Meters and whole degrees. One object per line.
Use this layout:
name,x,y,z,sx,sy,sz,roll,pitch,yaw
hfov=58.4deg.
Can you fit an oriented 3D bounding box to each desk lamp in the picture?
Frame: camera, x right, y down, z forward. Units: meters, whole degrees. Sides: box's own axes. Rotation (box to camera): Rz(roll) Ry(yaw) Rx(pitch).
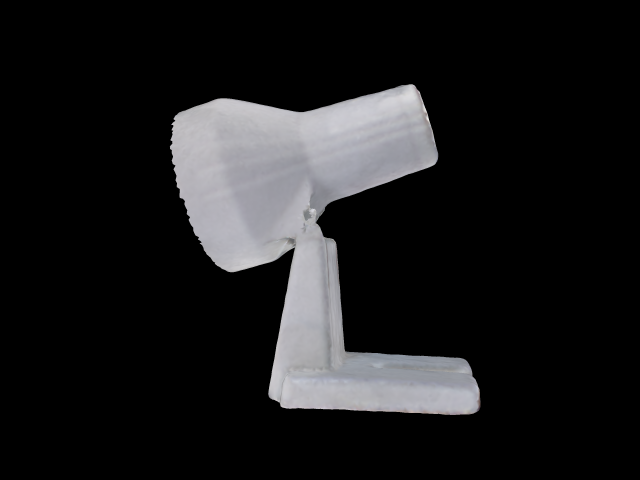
desk lamp,0.004,0.001,0.400,0.203,0.213,0.118,0,0,9
